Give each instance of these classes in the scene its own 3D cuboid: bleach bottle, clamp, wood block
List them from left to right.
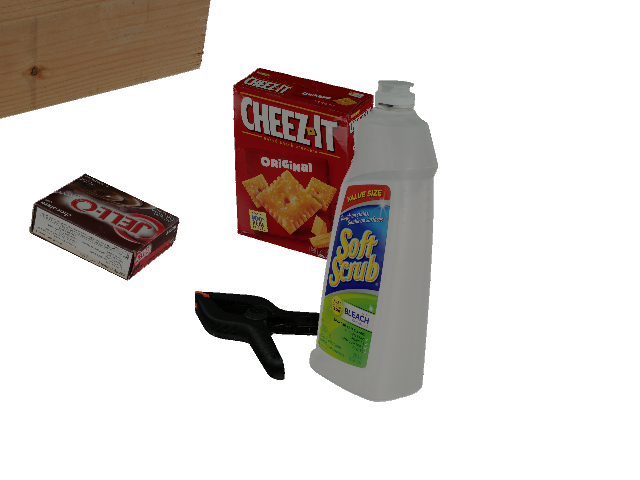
[{"bbox_3d":[-0.198,-0.172,0.839,0.205,0.091,0.090,-21,52,-35],"label":"wood block"},{"bbox_3d":[-0.074,0.102,1.247,0.210,0.036,0.164,14,23,28],"label":"clamp"},{"bbox_3d":[0.046,-0.003,0.861,0.067,0.251,0.103,-9,20,-36],"label":"bleach bottle"}]

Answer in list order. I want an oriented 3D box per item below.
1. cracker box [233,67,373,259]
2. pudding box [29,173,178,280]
[{"bbox_3d":[-0.024,-0.090,1.329,0.164,0.214,0.072,17,36,24],"label":"cracker box"},{"bbox_3d":[-0.206,-0.014,1.021,0.113,0.039,0.090,23,27,11],"label":"pudding box"}]
